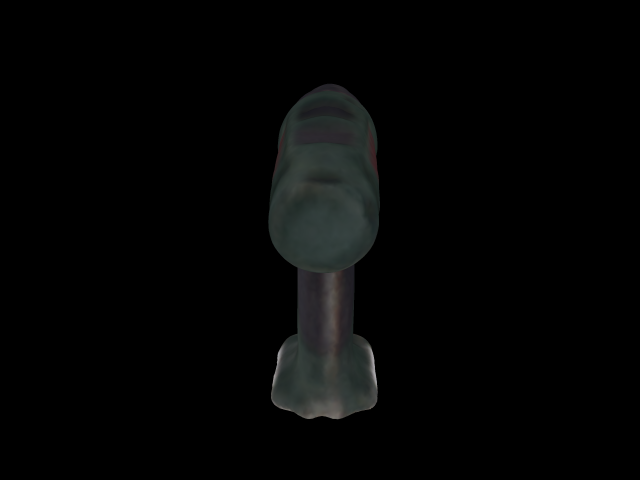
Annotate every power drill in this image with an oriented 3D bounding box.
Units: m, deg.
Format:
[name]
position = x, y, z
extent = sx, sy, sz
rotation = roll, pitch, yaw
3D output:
[power drill]
position = 0.004, 0.001, 0.400
extent = 0.075, 0.208, 0.229
rotation = 0, 17, 0
